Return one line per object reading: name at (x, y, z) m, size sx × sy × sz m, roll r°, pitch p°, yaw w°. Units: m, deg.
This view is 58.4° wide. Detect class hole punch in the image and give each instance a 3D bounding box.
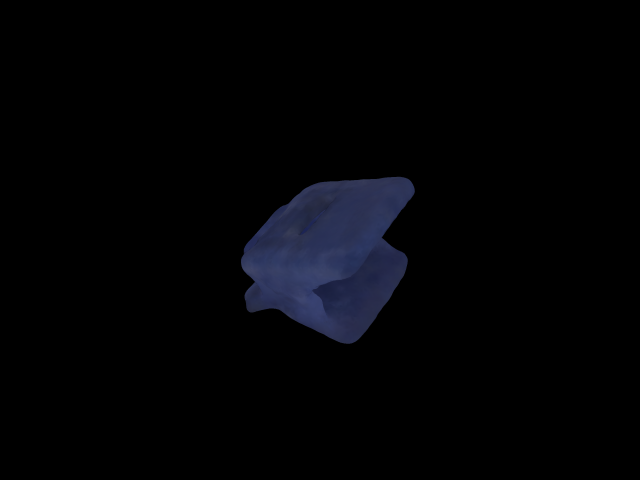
hole punch at (0.004, 0.001, 0.400) m, size 0.100 × 0.091 × 0.109 m, roll 22°, pitch 49°, yaw 21°
